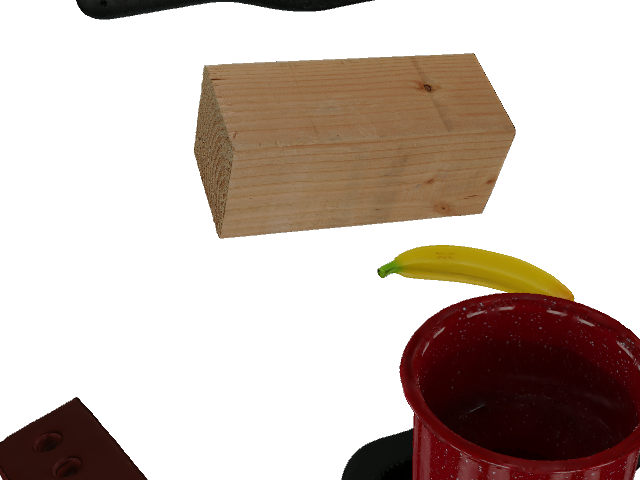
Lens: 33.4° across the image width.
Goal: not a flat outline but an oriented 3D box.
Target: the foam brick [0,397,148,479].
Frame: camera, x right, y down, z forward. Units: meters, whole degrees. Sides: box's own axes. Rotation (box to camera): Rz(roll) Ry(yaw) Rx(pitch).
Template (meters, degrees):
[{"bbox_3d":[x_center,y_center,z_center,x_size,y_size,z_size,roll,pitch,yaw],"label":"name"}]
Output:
[{"bbox_3d":[-0.119,0.128,0.528,0.052,0.051,0.078,-30,42,-25],"label":"foam brick"}]

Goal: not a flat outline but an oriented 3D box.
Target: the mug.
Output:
[{"bbox_3d":[0.088,0.080,0.399,0.117,0.081,0.093,4,36,9],"label":"mug"}]

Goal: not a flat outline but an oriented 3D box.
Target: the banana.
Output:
[{"bbox_3d":[0.161,0.036,1.101,0.198,0.037,0.069,7,37,10],"label":"banana"}]

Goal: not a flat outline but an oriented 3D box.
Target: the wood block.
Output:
[{"bbox_3d":[0.021,-0.071,0.772,0.205,0.091,0.090,-6,-39,-18],"label":"wood block"}]

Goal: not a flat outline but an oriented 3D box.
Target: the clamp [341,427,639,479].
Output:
[{"bbox_3d":[0.075,0.134,0.662,0.209,0.036,0.165,-24,38,-31],"label":"clamp"}]

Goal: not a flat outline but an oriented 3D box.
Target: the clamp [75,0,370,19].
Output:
[{"bbox_3d":[-0.046,-0.146,0.578,0.171,0.039,0.120,6,41,12],"label":"clamp"}]
